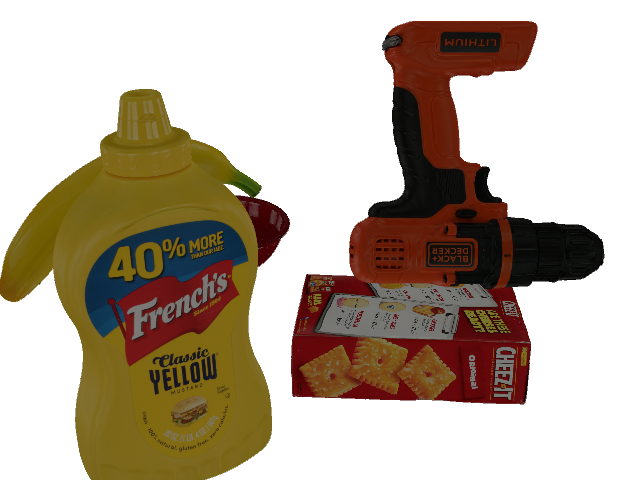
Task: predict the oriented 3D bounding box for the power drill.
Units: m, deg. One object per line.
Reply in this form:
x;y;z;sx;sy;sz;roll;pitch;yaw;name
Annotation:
0.113;-0.059;0.753;0.184;0.188;0.057;0;3;-8;power drill

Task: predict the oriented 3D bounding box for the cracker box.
0.084;0.093;1.031;0.213;0.072;0.164;2;18;3;cracker box

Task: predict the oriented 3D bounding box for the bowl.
-0.119;0.001;1.325;0.162;0.055;0.162;1;27;-1;bowl

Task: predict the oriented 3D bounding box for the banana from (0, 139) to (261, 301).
-0.143;-0.023;0.729;0.198;0.069;0.037;-23;10;5;banana

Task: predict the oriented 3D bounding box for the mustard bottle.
-0.076;0.023;0.508;0.096;0.192;0.058;-12;24;-22;mustard bottle
